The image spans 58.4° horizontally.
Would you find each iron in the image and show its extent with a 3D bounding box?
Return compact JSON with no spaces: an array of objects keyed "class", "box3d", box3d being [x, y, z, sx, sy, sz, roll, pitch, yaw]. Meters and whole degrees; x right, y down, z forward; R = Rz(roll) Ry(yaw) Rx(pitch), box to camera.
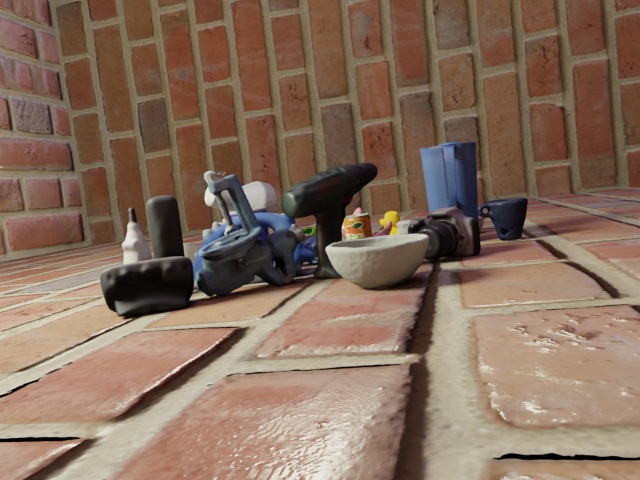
[{"class":"iron","box3d":[-0.148,0.012,1.151,0.259,0.141,0.118,-8,5,-16]}]

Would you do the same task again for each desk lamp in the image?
[{"class":"desk lamp","box3d":[-0.211,-0.044,1.478,0.204,0.213,0.117,-11,6,-38]}]

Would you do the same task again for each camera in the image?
[{"class":"camera","box3d":[0.229,-0.011,1.143,0.142,0.101,0.137,-3,6,40]}]

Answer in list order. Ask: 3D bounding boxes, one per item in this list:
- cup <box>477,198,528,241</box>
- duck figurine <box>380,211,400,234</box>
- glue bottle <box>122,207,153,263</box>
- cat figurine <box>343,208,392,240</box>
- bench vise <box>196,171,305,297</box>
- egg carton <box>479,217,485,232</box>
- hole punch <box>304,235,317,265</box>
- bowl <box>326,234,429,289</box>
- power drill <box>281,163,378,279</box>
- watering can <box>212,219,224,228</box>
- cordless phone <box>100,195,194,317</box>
[{"class":"cup","box3d":[0.419,-0.045,1.310,0.118,0.095,0.091,-7,5,-7]},{"class":"duck figurine","box3d":[0.205,-0.037,1.576,0.078,0.086,0.104,-11,6,-41]},{"class":"glue bottle","box3d":[-0.332,0.027,1.042,0.037,0.173,0.078,-6,5,9]},{"class":"cat figurine","box3d":[0.099,-0.012,1.233,0.127,0.118,0.067,-5,5,22]},{"class":"bench vise","box3d":[-0.136,-0.019,1.040,0.121,0.220,0.208,-2,7,43]},{"class":"egg carton","box3d":[0.370,-0.046,1.555,0.151,0.069,0.107,-11,6,-39]},{"class":"hole punch","box3d":[0.012,0.005,1.320,0.101,0.091,0.108,-8,5,-12]},{"class":"bowl","box3d":[0.095,0.037,0.919,0.167,0.075,0.167,-7,5,1]},{"class":"power drill","box3d":[0.033,-0.038,1.091,0.230,0.208,0.075,-11,6,-40]},{"class":"watering can","box3d":[-0.227,-0.049,1.680,0.173,0.194,0.100,-9,5,-22]},{"class":"cordless phone","box3d":[-0.286,0.024,0.936,0.148,0.185,0.094,-9,5,-23]}]
